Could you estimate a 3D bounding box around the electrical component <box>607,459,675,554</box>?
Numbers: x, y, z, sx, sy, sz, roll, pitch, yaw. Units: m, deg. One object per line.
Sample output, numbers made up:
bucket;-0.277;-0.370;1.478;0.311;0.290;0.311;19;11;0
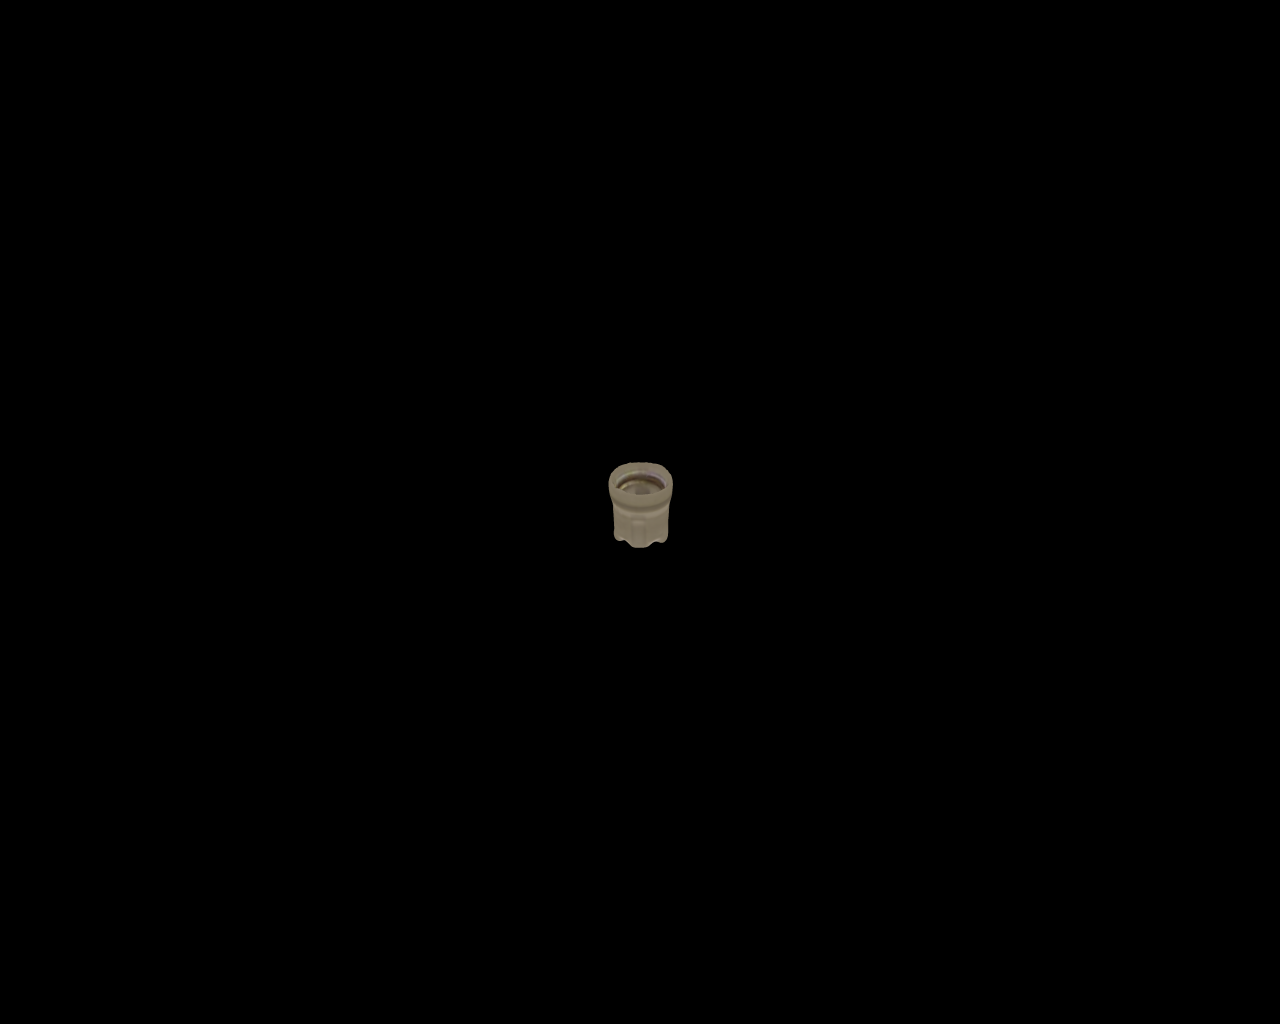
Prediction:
electrical component;0.001;-0.003;0.650;0.040;0.046;0.040;0;36;0
